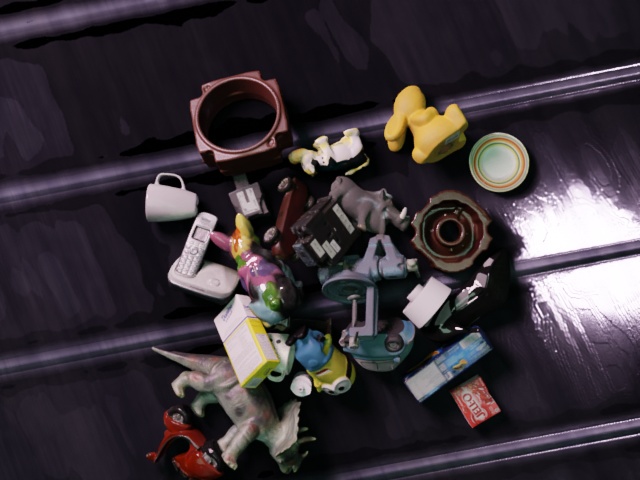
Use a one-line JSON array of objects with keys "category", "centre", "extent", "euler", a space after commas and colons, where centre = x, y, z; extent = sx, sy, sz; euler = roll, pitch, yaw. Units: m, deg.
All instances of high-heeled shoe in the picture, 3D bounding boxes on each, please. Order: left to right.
[{"category": "high-heeled shoe", "centre": [0.321, 0.121, 1.179], "extent": [0.086, 0.145, 0.249], "euler": [48, 59, -26]}]

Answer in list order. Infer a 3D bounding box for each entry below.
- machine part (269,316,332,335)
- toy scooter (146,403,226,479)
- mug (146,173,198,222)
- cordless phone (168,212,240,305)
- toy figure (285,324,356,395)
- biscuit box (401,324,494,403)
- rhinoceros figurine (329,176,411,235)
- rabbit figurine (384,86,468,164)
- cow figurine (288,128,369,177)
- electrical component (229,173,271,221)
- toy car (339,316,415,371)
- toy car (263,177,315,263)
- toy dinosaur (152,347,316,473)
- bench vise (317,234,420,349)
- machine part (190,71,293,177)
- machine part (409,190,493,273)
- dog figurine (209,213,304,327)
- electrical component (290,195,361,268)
[{"category": "machine part", "centre": [-0.043, 0.186, 1.170], "extent": [0.139, 0.084, 0.039], "euler": [4, 67, -7]}, {"category": "toy scooter", "centre": [-0.295, 0.458, 1.160], "extent": [0.135, 0.075, 0.184], "euler": [-42, 84, -1]}, {"category": "mug", "centre": [-0.323, -0.090, 1.186], "extent": [0.107, 0.081, 0.109], "euler": [5, 80, -9]}, {"category": "cordless phone", "centre": [-0.236, 0.040, 1.176], "extent": [0.147, 0.088, 0.184], "euler": [17, 78, 2]}, {"category": "toy figure", "centre": [0.008, 0.249, 1.134], "extent": [0.180, 0.082, 0.089], "euler": [51, 53, -16]}, {"category": "biscuit box", "centre": [0.273, 0.263, 1.160], "extent": [0.203, 0.063, 0.059], "euler": [-36, 87, -1]}, {"category": "rhinoceros figurine", "centre": [0.105, -0.069, 1.178], "extent": [0.190, 0.073, 0.112], "euler": [30, 78, 4]}, {"category": "rabbit figurine", "centre": [0.217, -0.252, 1.173], "extent": [0.162, 0.121, 0.173], "euler": [-33, 73, 9]}, {"category": "cow figurine", "centre": [0.019, -0.178, 1.185], "extent": [0.167, 0.068, 0.098], "euler": [-19, 93, 1]}, {"category": "electrical component", "centre": [-0.163, -0.098, 1.192], "extent": [0.075, 0.048, 0.119], "euler": [-24, 87, 0]}, {"category": "toy car", "centre": [0.126, 0.230, 1.148], "extent": [0.162, 0.109, 0.102], "euler": [-6, 105, 10]}, {"category": "toy car", "centre": [-0.066, -0.045, 1.141], "extent": [0.089, 0.053, 0.202], "euler": [35, 49, -32]}, {"category": "toy dinosaur", "centre": [-0.176, 0.334, 1.147], "extent": [0.192, 0.131, 0.405], "euler": [-36, 79, -17]}, {"category": "bench vise", "centre": [0.099, 0.111, 1.123], "extent": [0.224, 0.128, 0.240], "euler": [0, 57, 9]}, {"category": "machine part", "centre": [-0.168, -0.251, 1.156], "extent": [0.202, 0.087, 0.201], "euler": [-14, 72, 2]}, {"category": "machine part", "centre": [0.283, -0.018, 1.175], "extent": [0.179, 0.056, 0.179], "euler": [0, 86, 2]}, {"category": "dog figurine", "centre": [-0.138, 0.056, 1.127], "extent": [0.108, 0.192, 0.219], "euler": [-35, 103, 6]}, {"category": "electrical component", "centre": [0.006, -0.010, 1.111], "extent": [0.134, 0.058, 0.114], "euler": [-47, 110, -32]}]
